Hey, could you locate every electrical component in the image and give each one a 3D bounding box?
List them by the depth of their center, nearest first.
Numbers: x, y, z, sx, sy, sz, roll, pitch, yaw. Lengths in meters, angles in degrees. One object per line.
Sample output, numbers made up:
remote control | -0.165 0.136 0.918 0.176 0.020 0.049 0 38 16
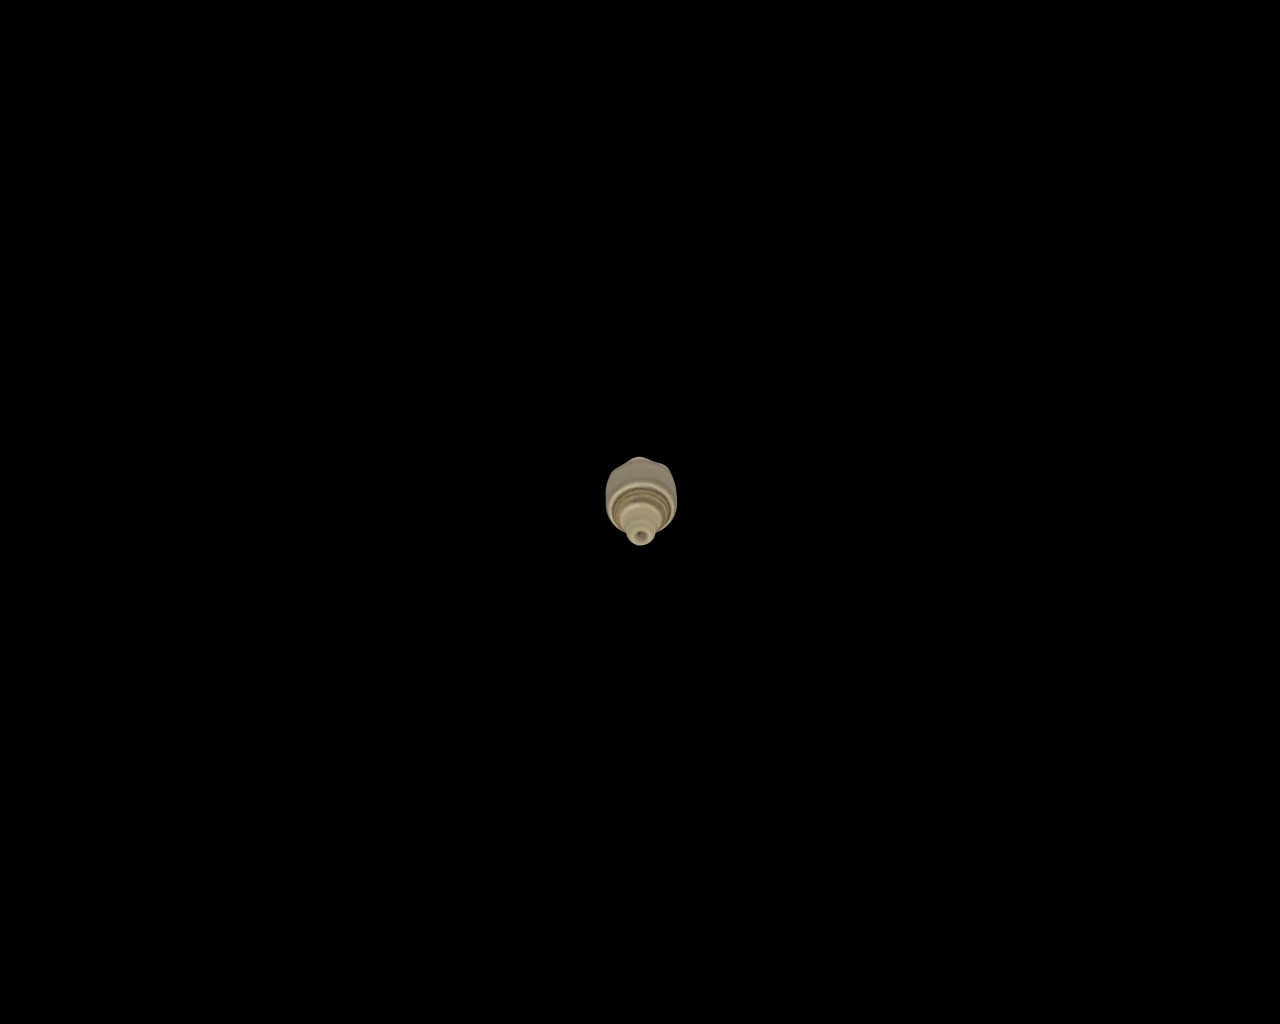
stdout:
electrical component | 0.001 -0.003 0.650 0.043 0.043 0.062 0 35 0
